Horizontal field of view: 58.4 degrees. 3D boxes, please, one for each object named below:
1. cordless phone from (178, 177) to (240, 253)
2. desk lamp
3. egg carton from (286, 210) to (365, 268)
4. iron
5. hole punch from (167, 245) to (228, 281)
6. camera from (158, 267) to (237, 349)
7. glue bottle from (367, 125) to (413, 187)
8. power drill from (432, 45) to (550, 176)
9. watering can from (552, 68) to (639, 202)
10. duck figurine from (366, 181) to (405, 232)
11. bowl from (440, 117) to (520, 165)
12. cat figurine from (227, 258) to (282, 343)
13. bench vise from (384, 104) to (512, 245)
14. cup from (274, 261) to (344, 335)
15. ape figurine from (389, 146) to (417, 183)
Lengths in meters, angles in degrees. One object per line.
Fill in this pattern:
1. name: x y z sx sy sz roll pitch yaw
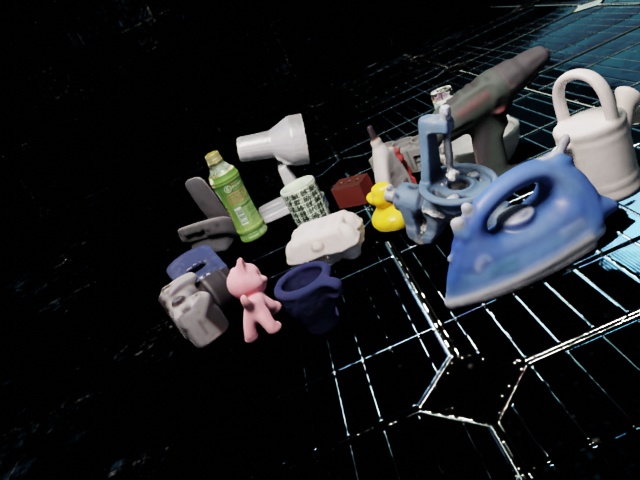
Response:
1. cordless phone: -0.287 -0.061 1.376 0.147 0.185 0.094 -16 24 24
2. desk lamp: -0.097 -0.177 1.388 0.203 0.214 0.118 -25 22 3
3. egg carton: 0.010 0.004 1.061 0.150 0.069 0.107 -18 23 19
4. iron: 0.255 -0.026 0.762 0.258 0.142 0.118 -30 22 -8
5. hole punch: -0.240 0.070 1.158 0.109 0.091 0.100 -34 23 -18
6. camera: -0.209 0.105 1.034 0.137 0.101 0.142 -35 24 -20
7. glue bottle: 0.130 -0.147 1.126 0.037 0.173 0.078 1 34 48
8. power drill: 0.307 -0.192 0.984 0.229 0.209 0.075 -24 22 5
9. watering can: 0.398 -0.161 0.834 0.100 0.194 0.173 -1 33 46
10. duck figurine: 0.130 -0.068 1.068 0.104 0.086 0.078 2 36 50
11. bowl: 0.312 -0.170 1.109 0.167 0.075 0.167 -22 22 10
12. cat figurine: -0.117 0.088 0.947 0.067 0.118 0.127 -25 22 4
13. bench vise: 0.175 -0.094 0.895 0.206 0.220 0.122 -13 26 29
14. cup: 0.001 0.091 0.842 0.117 0.095 0.092 -3 31 44
15. ape figurine: 0.163 -0.156 1.219 0.076 0.092 0.078 -7 29 39
